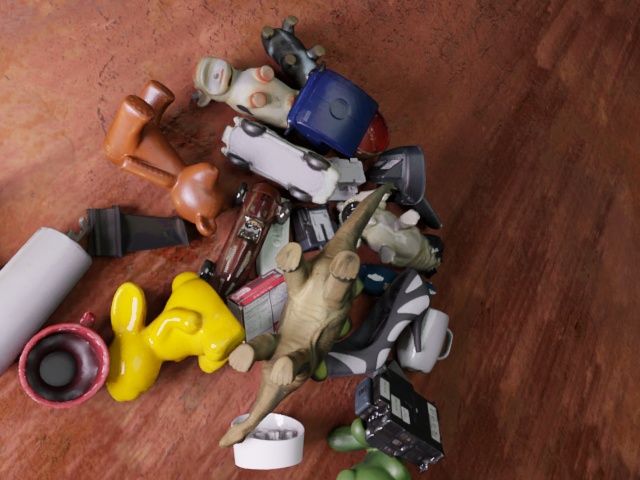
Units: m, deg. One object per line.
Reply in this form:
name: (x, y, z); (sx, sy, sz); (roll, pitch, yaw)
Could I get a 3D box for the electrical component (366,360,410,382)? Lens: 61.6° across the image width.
electrical component: (0.118, 0.244, 0.892); (0.078, 0.045, 0.102); (-30, 91, -35)

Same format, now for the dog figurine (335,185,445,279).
dog figurine: (0.128, -0.006, 0.973); (0.172, 0.121, 0.190); (45, 7, 30)

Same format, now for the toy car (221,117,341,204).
toy car: (-0.065, -0.126, 0.854); (0.202, 0.073, 0.056); (29, 18, 6)

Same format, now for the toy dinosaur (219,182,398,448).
toy dinosaur: (0.001, 0.077, 0.753); (0.105, 0.198, 0.471); (27, 72, 18)

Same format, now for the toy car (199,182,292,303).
toy car: (-0.112, 0.003, 0.803); (0.089, 0.053, 0.202); (26, 68, -10)

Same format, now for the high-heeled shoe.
high-heeled shoe: (0.071, 0.128, 0.853); (0.249, 0.086, 0.145); (-8, 89, -23)

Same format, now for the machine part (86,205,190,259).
machine part: (-0.251, -0.011, 0.748); (0.139, 0.039, 0.084); (2, 68, -31)

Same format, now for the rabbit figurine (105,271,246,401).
rabbit figurine: (-0.203, 0.124, 0.687); (0.173, 0.122, 0.162); (-38, 92, -21)

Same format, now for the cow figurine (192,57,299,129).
cow figurine: (-0.119, -0.240, 0.871); (0.195, 0.127, 0.085); (15, 86, -45)

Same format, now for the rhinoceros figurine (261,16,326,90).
rhinoceros figurine: (-0.038, -0.299, 0.946); (0.073, 0.112, 0.190); (-32, 80, -20)

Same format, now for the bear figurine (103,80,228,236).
bear figurine: (-0.200, -0.108, 0.760); (0.196, 0.132, 0.120); (36, 29, -10)

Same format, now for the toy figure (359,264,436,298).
toy figure: (0.134, 0.080, 0.951); (0.154, 0.057, 0.064); (17, 43, -24)

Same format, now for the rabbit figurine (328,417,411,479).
rabbit figurine: (0.084, 0.342, 0.817); (0.159, 0.121, 0.170); (43, 38, -5)

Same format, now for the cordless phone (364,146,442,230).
cordless phone: (0.176, -0.081, 0.984); (0.089, 0.147, 0.184); (-44, 106, -7)

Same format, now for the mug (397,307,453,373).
mug: (0.182, 0.180, 0.942); (0.109, 0.081, 0.107); (29, 70, -30)

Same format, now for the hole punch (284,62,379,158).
hole punch: (0.021, -0.204, 0.873); (0.115, 0.092, 0.142); (36, 79, -41)

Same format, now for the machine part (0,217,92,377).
machine part: (-0.352, 0.070, 0.632); (0.079, 0.079, 0.243); (38, 56, -17)

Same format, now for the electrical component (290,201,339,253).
electrical component: (-0.002, -0.003, 0.898); (0.075, 0.048, 0.119); (-15, 83, -36)

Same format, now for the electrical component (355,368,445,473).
electrical component: (0.114, 0.259, 0.795); (0.134, 0.058, 0.115); (36, 23, -11)
